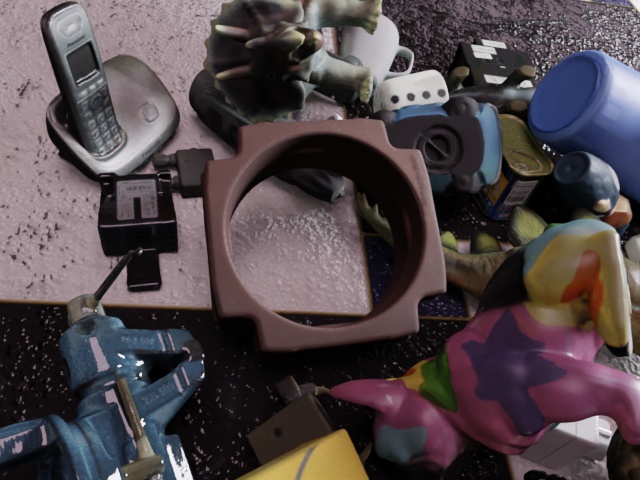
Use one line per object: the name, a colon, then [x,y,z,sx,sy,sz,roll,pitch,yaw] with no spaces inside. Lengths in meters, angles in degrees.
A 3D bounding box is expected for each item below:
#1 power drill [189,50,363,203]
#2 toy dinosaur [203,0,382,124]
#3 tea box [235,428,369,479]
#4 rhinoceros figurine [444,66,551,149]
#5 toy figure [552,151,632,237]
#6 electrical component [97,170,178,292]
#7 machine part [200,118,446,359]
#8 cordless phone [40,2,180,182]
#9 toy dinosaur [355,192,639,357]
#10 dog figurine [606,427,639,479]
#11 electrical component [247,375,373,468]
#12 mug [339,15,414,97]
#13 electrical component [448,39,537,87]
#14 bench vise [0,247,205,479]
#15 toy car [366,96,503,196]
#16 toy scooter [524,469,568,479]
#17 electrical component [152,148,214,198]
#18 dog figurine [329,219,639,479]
power drill: [-0.026,-0.157,0.663,0.232,0.086,0.207,31,58,12]
toy dinosaur: [-0.035,-0.273,0.634,0.192,0.131,0.405,1,47,-8]
tea box: [0.001,0.218,0.325,0.098,0.068,0.169,-15,70,-39]
rhinoceros figurine: [0.246,-0.166,0.708,0.190,0.112,0.073,7,66,9]
toy figure: [0.315,-0.043,0.607,0.154,0.058,0.064,32,58,-37]
electrical component: [-0.177,-0.011,0.524,0.075,0.047,0.119,-3,51,-13]
machine part: [-0.001,-0.001,0.487,0.201,0.087,0.201,-5,75,-12]
cordless phone: [-0.220,-0.166,0.551,0.089,0.184,0.146,23,50,12]
toy dinosaur: [0.242,0.056,0.532,0.472,0.105,0.198,19,43,8]
dog figurine: [0.302,0.229,0.390,0.191,0.121,0.172,7,66,-3]
electrical component: [-0.009,0.160,0.426,0.078,0.045,0.102,-41,63,-4]
mug: [0.074,-0.248,0.756,0.110,0.080,0.107,19,60,-5]
electrical component: [0.257,-0.242,0.798,0.115,0.058,0.134,8,50,-9]
bench vise: [-0.179,0.138,0.342,0.240,0.129,0.223,-7,71,-40]
toy car: [0.124,-0.100,0.627,0.162,0.103,0.109,-4,90,10]
toy scooter: [0.137,0.226,0.384,0.184,0.075,0.135,-24,59,-22]
electrical component: [-0.138,-0.077,0.602,0.094,0.021,0.063,-6,53,-16]
dog figurine: [0.119,0.089,0.406,0.219,0.108,0.191,-9,76,27]
